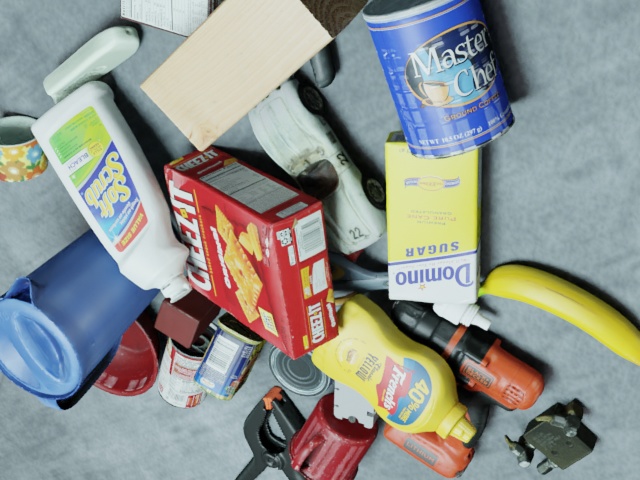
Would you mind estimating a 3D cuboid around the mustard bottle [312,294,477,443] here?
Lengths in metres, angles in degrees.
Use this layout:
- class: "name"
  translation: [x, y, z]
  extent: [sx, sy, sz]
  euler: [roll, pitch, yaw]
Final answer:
- class: "mustard bottle"
  translation: [0.087, 0.150, 1.145]
  extent: [0.192, 0.058, 0.096]
  euler: [38, 117, 15]

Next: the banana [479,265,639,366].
- class: "banana"
  translation: [0.250, 0.069, 1.085]
  extent: [0.198, 0.037, 0.069]
  euler: [25, 159, 17]

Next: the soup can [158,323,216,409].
- class: "soup can"
  translation: [-0.165, 0.157, 1.351]
  extent: [0.068, 0.068, 0.102]
  euler: [28, 130, 10]

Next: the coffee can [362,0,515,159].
- class: "coffee can"
  translation: [0.109, -0.158, 0.967]
  extent: [0.103, 0.102, 0.140]
  euler: [-6, 117, 32]

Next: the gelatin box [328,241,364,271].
- class: "gelatin box"
  translation: [-0.008, 0.001, 1.186]
  extent: [0.089, 0.030, 0.073]
  euler: [-22, 110, 37]

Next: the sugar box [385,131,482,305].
- class: "sugar box"
  translation: [0.115, -0.021, 1.073]
  extent: [0.093, 0.048, 0.176]
  euler: [3, 114, 14]

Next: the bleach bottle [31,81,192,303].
- class: "bleach bottle"
  translation: [-0.214, -0.047, 1.186]
  extent: [0.102, 0.068, 0.251]
  euler: [-35, 83, 8]

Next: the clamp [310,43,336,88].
- class: "clamp"
  translation: [-0.033, -0.239, 1.036]
  extent: [0.120, 0.039, 0.171]
  euler: [16, 124, 13]

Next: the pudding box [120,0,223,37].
- class: "pudding box"
  translation: [-0.150, -0.259, 1.088]
  extent: [0.114, 0.039, 0.090]
  euler: [21, 130, 19]

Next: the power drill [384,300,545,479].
- class: "power drill"
  translation: [0.137, 0.168, 1.196]
  extent: [0.184, 0.057, 0.188]
  euler: [33, 132, 14]

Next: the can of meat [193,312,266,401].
- class: "can of meat"
  translation: [-0.103, 0.133, 1.260]
  extent: [0.057, 0.102, 0.084]
  euler: [28, 102, 6]

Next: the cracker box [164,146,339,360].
- class: "cracker box"
  translation: [-0.076, 0.009, 1.146]
  extent: [0.214, 0.072, 0.164]
  euler: [29, 135, 46]

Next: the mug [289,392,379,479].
- class: "mug"
  translation: [0.011, 0.241, 1.281]
  extent: [0.093, 0.117, 0.082]
  euler: [46, 129, 25]

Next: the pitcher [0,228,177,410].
- class: "pitcher"
  translation: [-0.264, 0.070, 1.234]
  extent: [0.145, 0.242, 0.149]
  euler: [46, 131, -5]

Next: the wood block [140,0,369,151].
- class: "wood block"
  translation: [-0.064, -0.185, 1.006]
  extent: [0.091, 0.090, 0.207]
  euler: [47, 132, -10]

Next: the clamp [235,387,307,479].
- class: "clamp"
  translation: [-0.063, 0.282, 1.397]
  extent: [0.165, 0.036, 0.210]
  euler: [4, 120, 28]

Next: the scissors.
- class: "scissors"
  translation: [0.059, 0.033, 1.149]
  extent: [0.202, 0.016, 0.096]
  euler: [-14, 134, 28]

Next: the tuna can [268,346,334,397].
- class: "tuna can"
  translation: [-0.019, 0.147, 1.285]
  extent: [0.086, 0.033, 0.086]
  euler: [14, 126, 20]

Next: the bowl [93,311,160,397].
- class: "bowl"
  translation: [-0.267, 0.125, 1.395]
  extent: [0.162, 0.055, 0.162]
  euler: [15, 126, 21]

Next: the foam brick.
- class: "foam brick"
  translation: [-0.155, 0.082, 1.290]
  extent: [0.053, 0.078, 0.051]
  euler: [31, 129, 7]
